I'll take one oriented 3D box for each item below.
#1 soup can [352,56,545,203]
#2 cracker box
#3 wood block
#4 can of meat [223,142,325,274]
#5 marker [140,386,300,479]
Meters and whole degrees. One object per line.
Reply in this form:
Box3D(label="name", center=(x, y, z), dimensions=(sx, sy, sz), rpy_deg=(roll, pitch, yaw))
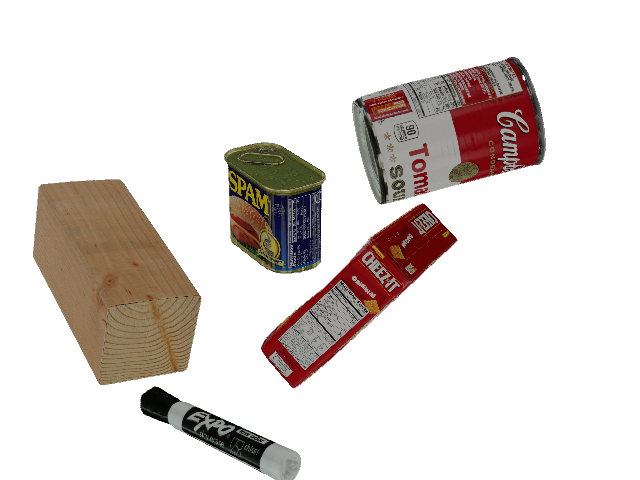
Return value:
Box3D(label="soup can", center=(0.077, -0.067, 0.650), dimensions=(0.102, 0.068, 0.068), rpy_deg=(-15, 1, -3))
Box3D(label="cracker box", center=(0.044, 0.062, 1.259), dimensions=(0.214, 0.072, 0.164), rpy_deg=(-45, -5, 30))
Box3D(label="wood block", center=(-0.201, 0.033, 1.026), dimensions=(0.090, 0.091, 0.206), rpy_deg=(-6, 36, -31))
Box3D(label="can of meat", center=(-0.041, -0.028, 0.933), dimensions=(0.057, 0.084, 0.102), rpy_deg=(-17, 32, -29))
Box3D(label="marker", center=(-0.063, 0.112, 0.628), dimensions=(0.121, 0.020, 0.020), rpy_deg=(17, 10, 37))
